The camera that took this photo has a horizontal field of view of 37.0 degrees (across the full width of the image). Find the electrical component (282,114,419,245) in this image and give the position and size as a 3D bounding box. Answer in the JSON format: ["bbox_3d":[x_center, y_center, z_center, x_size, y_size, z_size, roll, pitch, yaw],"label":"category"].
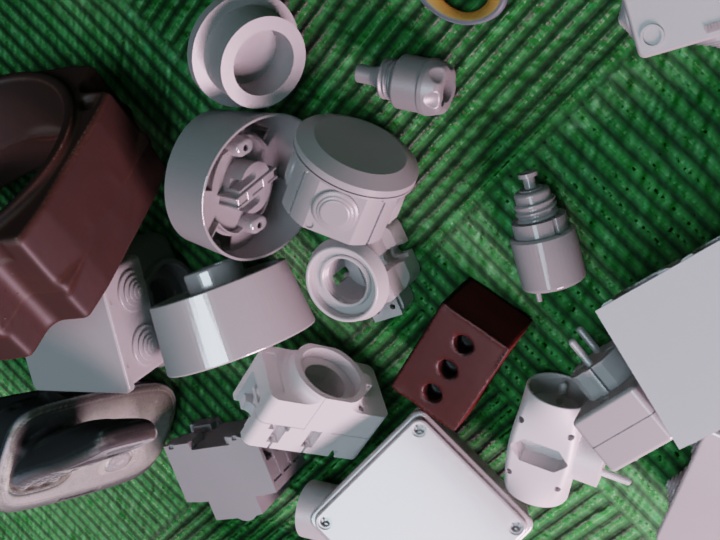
[{"bbox_3d":[-0.008,-0.058,0.674,0.080,0.080,0.051,32,127,12],"label":"electrical component"}]

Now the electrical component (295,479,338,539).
[{"bbox_3d":[-0.002,0.183,0.792,0.081,0.043,0.043,7,113,24],"label":"electrical component"}]

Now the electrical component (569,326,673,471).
[{"bbox_3d":[0.154,0.068,0.651,0.047,0.066,0.076,-40,90,33],"label":"electrical component"}]

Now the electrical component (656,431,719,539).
[{"bbox_3d":[0.239,0.137,0.647,0.100,0.048,0.099,23,119,17],"label":"electrical component"}]

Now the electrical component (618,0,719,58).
[{"bbox_3d":[0.178,-0.163,0.554,0.100,0.048,0.099,-12,104,30],"label":"electrical component"}]

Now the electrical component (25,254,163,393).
[{"bbox_3d":[-0.192,0.036,0.758,0.100,0.048,0.099,-2,109,27],"label":"electrical component"}]

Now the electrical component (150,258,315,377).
[{"bbox_3d":[-0.091,0.025,0.737,0.108,0.108,0.060,-17,96,31],"label":"electrical component"}]

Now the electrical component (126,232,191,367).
[{"bbox_3d":[-0.160,0.023,0.799,0.059,0.054,0.095,-11,105,30],"label":"electrical component"}]

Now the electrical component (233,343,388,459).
[{"bbox_3d":[-0.032,0.089,0.738,0.089,0.050,0.055,13,127,-29],"label":"electrical component"}]

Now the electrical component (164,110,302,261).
[{"bbox_3d":[-0.078,-0.057,0.702,0.064,0.099,0.099,15,116,28],"label":"electrical component"}]

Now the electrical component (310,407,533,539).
[{"bbox_3d":[0.042,0.166,0.732,0.109,0.056,0.108,45,96,4],"label":"electrical component"}]

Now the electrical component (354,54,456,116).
[{"bbox_3d":[0.026,-0.116,0.659,0.061,0.035,0.035,15,116,23],"label":"electrical component"}]

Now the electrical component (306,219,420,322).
[{"bbox_3d":[0.000,0.000,0.707,0.058,0.057,0.078,-19,101,31],"label":"electrical component"}]

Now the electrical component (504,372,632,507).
[{"bbox_3d":[0.138,0.115,0.692,0.079,0.043,0.077,18,117,19],"label":"electrical component"}]

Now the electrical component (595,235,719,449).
[{"bbox_3d":[0.221,0.019,0.584,0.150,0.062,0.089,-33,83,25],"label":"electrical component"}]

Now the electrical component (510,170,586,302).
[{"bbox_3d":[0.111,-0.022,0.651,0.040,0.040,0.078,-8,106,29],"label":"electrical component"}]
